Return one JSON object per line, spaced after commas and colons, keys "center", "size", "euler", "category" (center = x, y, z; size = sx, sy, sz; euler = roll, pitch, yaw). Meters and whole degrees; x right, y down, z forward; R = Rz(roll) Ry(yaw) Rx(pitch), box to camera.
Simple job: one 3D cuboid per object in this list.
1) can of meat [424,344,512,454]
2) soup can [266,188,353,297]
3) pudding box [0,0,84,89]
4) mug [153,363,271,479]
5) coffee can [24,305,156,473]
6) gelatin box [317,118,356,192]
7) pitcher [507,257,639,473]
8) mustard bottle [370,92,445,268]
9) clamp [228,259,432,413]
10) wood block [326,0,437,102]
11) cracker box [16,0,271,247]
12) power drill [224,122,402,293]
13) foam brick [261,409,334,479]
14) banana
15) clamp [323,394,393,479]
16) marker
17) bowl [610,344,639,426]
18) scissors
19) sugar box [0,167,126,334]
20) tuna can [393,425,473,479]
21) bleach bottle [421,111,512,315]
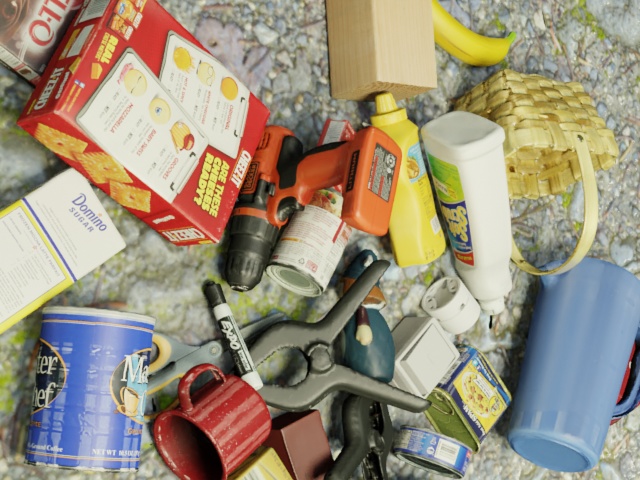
{"center": [0.170, 0.185, 1.255], "size": [0.083, 0.058, 0.102], "euler": [-45, 111, -32], "category": "can of meat"}
{"center": [-0.008, 0.001, 1.142], "size": [0.068, 0.069, 0.102], "euler": [37, 66, -27], "category": "soup can"}
{"center": [-0.269, -0.213, 1.000], "size": [0.090, 0.039, 0.113], "euler": [38, 66, -27], "category": "pudding box"}
{"center": [-0.105, 0.174, 1.037], "size": [0.081, 0.093, 0.117], "euler": [-37, 118, -43], "category": "mug"}
{"center": [-0.207, 0.135, 0.966], "size": [0.102, 0.103, 0.140], "euler": [11, 79, -34], "category": "coffee can"}
{"center": [0.023, -0.079, 1.172], "size": [0.089, 0.030, 0.073], "euler": [54, 50, -54], "category": "gelatin box"}
{"center": [0.315, 0.156, 1.291], "size": [0.145, 0.149, 0.242], "euler": [68, 38, -53], "category": "pitcher"}
{"center": [0.093, -0.071, 1.203], "size": [0.096, 0.058, 0.191], "euler": [-41, 120, -65], "category": "mustard bottle"}
{"center": [0.001, 0.112, 1.106], "size": [0.210, 0.036, 0.164], "euler": [-8, 81, -7], "category": "clamp"}
{"center": [0.066, -0.267, 1.210], "size": [0.090, 0.090, 0.206], "euler": [-1, 85, -35], "category": "wood block"}
{"center": [-0.161, -0.117, 1.018], "size": [0.213, 0.072, 0.164], "euler": [42, 57, -37], "category": "cracker box"}
{"center": [-0.014, -0.038, 1.071], "size": [0.057, 0.188, 0.184], "euler": [29, 66, -44], "category": "power drill"}
{"center": [-0.024, 0.222, 1.117], "size": [0.052, 0.051, 0.078], "euler": [-20, 97, -34], "category": "foam brick"}
{"center": [0.166, -0.261, 1.315], "size": [0.197, 0.037, 0.069], "euler": [22, 56, -33], "category": "banana"}
{"center": [0.054, 0.231, 1.144], "size": [0.120, 0.039, 0.171], "euler": [58, 31, -31], "category": "clamp"}
{"center": [-0.089, 0.096, 1.079], "size": [0.020, 0.020, 0.121], "euler": [-12, 69, -35], "category": "marker"}
{"center": [0.390, 0.168, 1.412], "size": [0.161, 0.055, 0.162], "euler": [4, 83, -35], "category": "bowl"}
{"center": [-0.125, 0.101, 1.081], "size": [0.201, 0.016, 0.096], "euler": [-42, 109, -31], "category": "scissors"}
{"center": [-0.272, 0.015, 0.970], "size": [0.176, 0.048, 0.093], "euler": [-38, 106, -35], "category": "sugar box"}
{"center": [0.126, 0.239, 1.200], "size": [0.086, 0.086, 0.033], "euler": [30, 70, -29], "category": "tuna can"}
{"center": [0.183, -0.019, 1.227], "size": [0.068, 0.103, 0.251], "euler": [-26, 121, -16], "category": "bleach bottle"}
